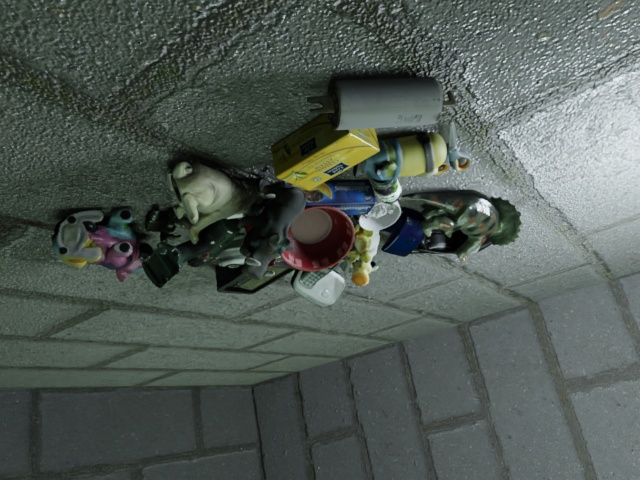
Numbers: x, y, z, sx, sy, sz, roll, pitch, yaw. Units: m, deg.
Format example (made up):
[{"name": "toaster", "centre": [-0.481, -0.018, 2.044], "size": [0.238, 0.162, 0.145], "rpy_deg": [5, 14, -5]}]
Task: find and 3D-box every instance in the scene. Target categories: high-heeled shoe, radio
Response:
[{"name": "high-heeled shoe", "centre": [0.345, 0.001, 1.478], "size": [0.249, 0.086, 0.145], "rpy_deg": [-7, 173, 28]}, {"name": "radio", "centre": [-0.180, 0.079, 1.454], "size": [0.131, 0.073, 0.229], "rpy_deg": [7, 152, -39]}]

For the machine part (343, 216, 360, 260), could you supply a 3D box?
[{"name": "machine part", "centre": [0.065, -0.020, 1.247], "size": [0.039, 0.139, 0.084], "rpy_deg": [9, 165, 15]}]

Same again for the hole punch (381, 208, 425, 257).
[{"name": "hole punch", "centre": [0.215, -0.019, 1.386], "size": [0.142, 0.092, 0.116], "rpy_deg": [16, 143, -43]}]

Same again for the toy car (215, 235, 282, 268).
[{"name": "toy car", "centre": [-0.158, 0.020, 1.318], "size": [0.202, 0.073, 0.056], "rpy_deg": [-7, 162, -10]}]

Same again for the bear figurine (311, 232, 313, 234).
[{"name": "bear figurine", "centre": [-0.004, -0.007, 1.255], "size": [0.195, 0.132, 0.120], "rpy_deg": [20, 117, -43]}]

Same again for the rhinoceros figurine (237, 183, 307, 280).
[{"name": "rhinoceros figurine", "centre": [-0.089, -0.015, 1.001], "size": [0.112, 0.190, 0.073], "rpy_deg": [20, 163, 32]}]

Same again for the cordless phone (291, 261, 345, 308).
[{"name": "cordless phone", "centre": [0.028, 0.088, 1.411], "size": [0.146, 0.089, 0.184], "rpy_deg": [33, 128, -27]}]

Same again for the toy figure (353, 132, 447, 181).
[{"name": "toy figure", "centre": [0.151, -0.157, 1.015], "size": [0.180, 0.082, 0.089], "rpy_deg": [-4, 160, -12]}]

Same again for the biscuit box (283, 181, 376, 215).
[{"name": "biscuit box", "centre": [0.016, -0.088, 1.148], "size": [0.203, 0.059, 0.062], "rpy_deg": [-3, 157, -19]}]

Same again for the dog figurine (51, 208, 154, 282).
[{"name": "dog figurine", "centre": [-0.454, 0.024, 1.144], "size": [0.191, 0.108, 0.219], "rpy_deg": [-5, 160, -18]}]

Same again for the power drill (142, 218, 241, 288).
[{"name": "power drill", "centre": [-0.287, 0.032, 1.194], "size": [0.232, 0.086, 0.207], "rpy_deg": [-36, 172, 36]}]

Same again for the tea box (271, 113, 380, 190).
[{"name": "tea box", "centre": [0.007, -0.160, 0.951], "size": [0.170, 0.068, 0.098], "rpy_deg": [-27, 153, 34]}]

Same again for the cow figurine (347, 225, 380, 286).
[{"name": "cow figurine", "centre": [0.113, 0.027, 1.351], "size": [0.068, 0.167, 0.098], "rpy_deg": [11, -163, 24]}]

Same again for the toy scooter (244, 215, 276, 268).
[{"name": "toy scooter", "centre": [-0.131, 0.001, 1.199], "size": [0.075, 0.135, 0.183], "rpy_deg": [-4, 156, -13]}]

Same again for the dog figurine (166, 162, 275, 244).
[{"name": "dog figurine", "centre": [-0.176, -0.100, 1.006], "size": [0.190, 0.121, 0.172], "rpy_deg": [-25, 157, -21]}]

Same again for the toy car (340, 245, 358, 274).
[{"name": "toy car", "centre": [0.092, 0.037, 1.446], "size": [0.109, 0.103, 0.161], "rpy_deg": [-7, 160, -11]}]

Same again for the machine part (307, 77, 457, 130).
[{"name": "machine part", "centre": [0.101, -0.214, 0.844], "size": [0.243, 0.079, 0.079], "rpy_deg": [-5, 158, -13]}]

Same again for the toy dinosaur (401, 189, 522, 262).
[{"name": "toy dinosaur", "centre": [0.366, -0.063, 1.320], "size": [0.192, 0.131, 0.404], "rpy_deg": [-36, 146, 24]}]

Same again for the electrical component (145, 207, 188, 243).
[{"name": "electrical component", "centre": [-0.329, -0.032, 1.141], "size": [0.078, 0.045, 0.102], "rpy_deg": [2, 155, -33]}]
